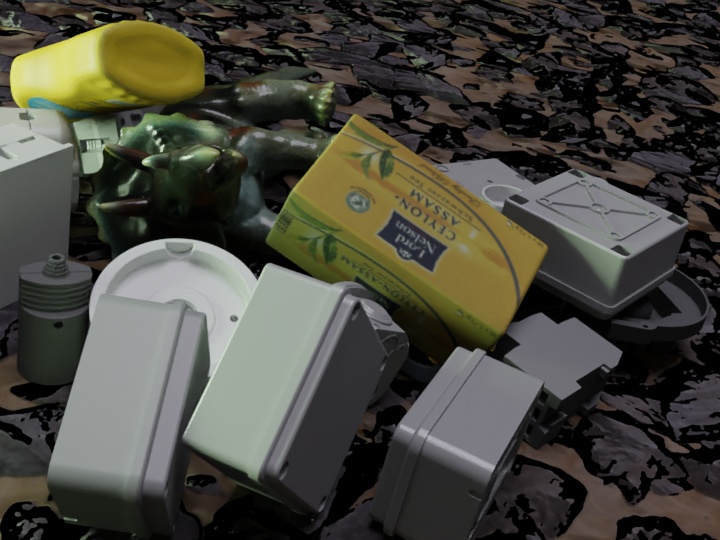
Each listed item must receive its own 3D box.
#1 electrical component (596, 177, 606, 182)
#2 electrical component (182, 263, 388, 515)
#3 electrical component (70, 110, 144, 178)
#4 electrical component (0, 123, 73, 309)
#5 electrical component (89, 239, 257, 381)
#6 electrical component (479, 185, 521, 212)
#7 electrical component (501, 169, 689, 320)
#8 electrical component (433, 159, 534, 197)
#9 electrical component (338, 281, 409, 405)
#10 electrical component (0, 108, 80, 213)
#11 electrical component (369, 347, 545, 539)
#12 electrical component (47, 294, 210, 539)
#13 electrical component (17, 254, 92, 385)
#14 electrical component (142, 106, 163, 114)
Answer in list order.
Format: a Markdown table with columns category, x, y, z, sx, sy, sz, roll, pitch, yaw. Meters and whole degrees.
| category | x | y | z | sx | sy | sz | roll | pitch | yaw |
| --- | --- | --- | --- | --- | --- | --- | --- | --- | --- |
| electrical component | 0.204 | -0.059 | 0.995 | 0.047 | 0.055 | 0.055 | -12 | 37 | -42 |
| electrical component | -0.037 | 0.068 | 0.590 | 0.056 | 0.108 | 0.108 | 19 | 73 | 18 |
| electrical component | -0.219 | -0.109 | 0.915 | 0.057 | 0.078 | 0.058 | -3 | 14 | 15 |
| electrical component | -0.277 | -0.020 | 0.699 | 0.060 | 0.105 | 0.186 | 24 | 32 | 21 |
| electrical component | -0.117 | 0.040 | 0.688 | 0.108 | 0.060 | 0.108 | 6 | 52 | -8 |
| electrical component | 0.095 | -0.028 | 0.877 | 0.079 | 0.077 | 0.044 | 6 | 30 | -9 |
| electrical component | 0.174 | -0.023 | 0.817 | 0.109 | 0.056 | 0.109 | 30 | 35 | 30 |
| electrical component | 0.112 | -0.060 | 0.967 | 0.100 | 0.048 | 0.100 | -10 | 35 | -33 |
| electrical component | -0.012 | 0.052 | 0.698 | 0.080 | 0.080 | 0.051 | -15 | 44 | -39 |
| electrical component | -0.246 | -0.072 | 0.812 | 0.059 | 0.095 | 0.053 | -1 | 32 | -22 |
| electrical component | 0.058 | 0.105 | 0.631 | 0.057 | 0.078 | 0.113 | 24 | 31 | 15 |
| electrical component | -0.119 | 0.078 | 0.576 | 0.057 | 0.078 | 0.113 | 9 | 59 | 0 |
| electrical component | -0.192 | 0.027 | 0.674 | 0.043 | 0.081 | 0.043 | 9 | 29 | -5 |
| electrical component | -0.200 | -0.187 | 1.065 | 0.096 | 0.061 | 0.062 | -13 | 38 | -37 |
